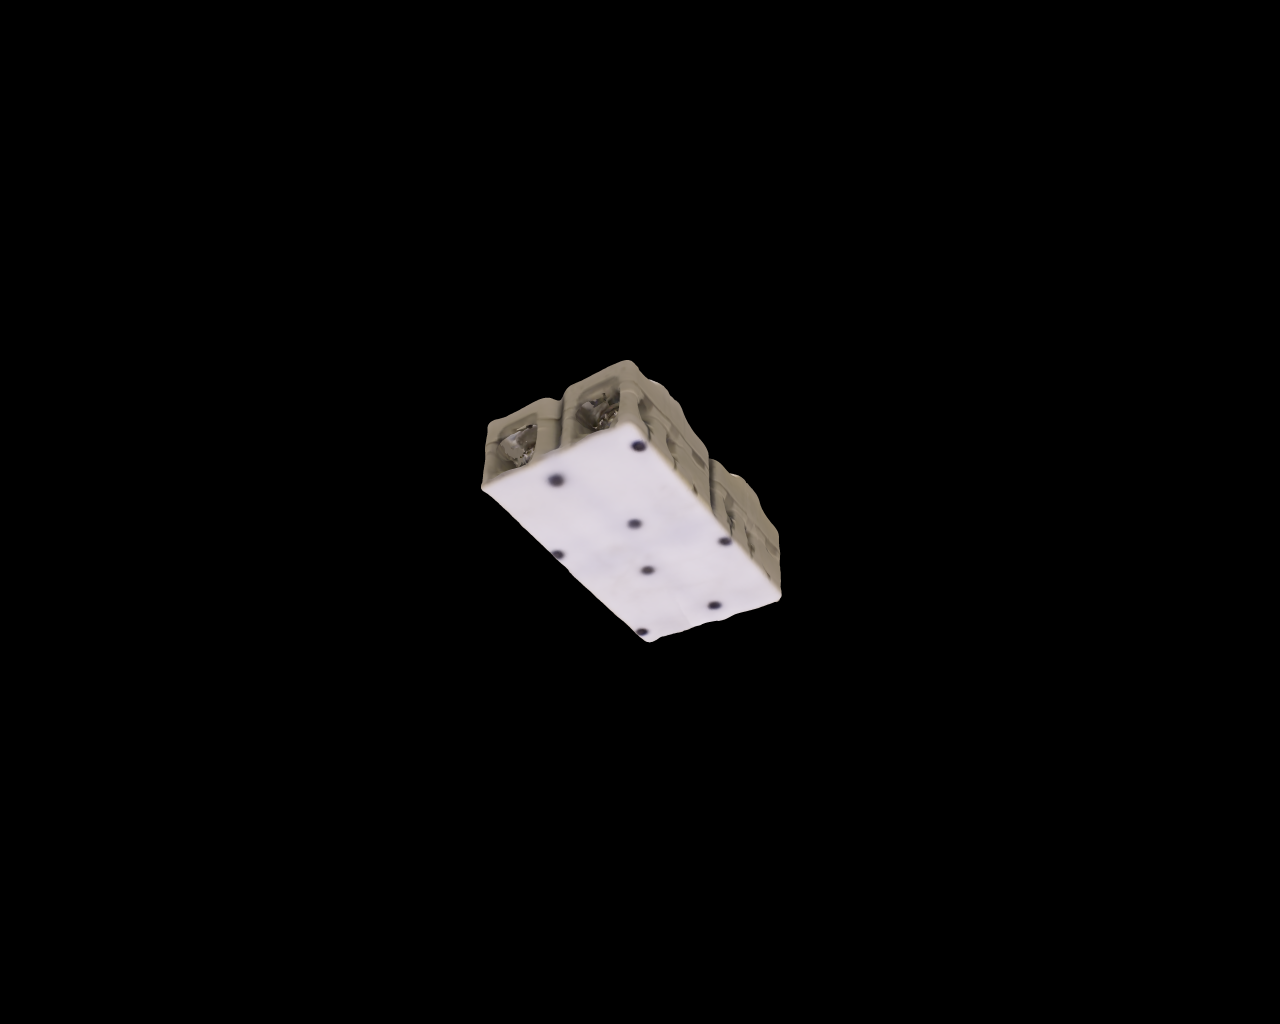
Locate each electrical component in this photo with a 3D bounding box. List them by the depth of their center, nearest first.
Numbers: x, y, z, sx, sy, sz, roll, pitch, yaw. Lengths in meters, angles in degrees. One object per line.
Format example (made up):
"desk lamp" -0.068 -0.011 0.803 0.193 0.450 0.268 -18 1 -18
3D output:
"electrical component" 0.001 -0.003 0.650 0.105 0.060 0.186 -22 -45 24
